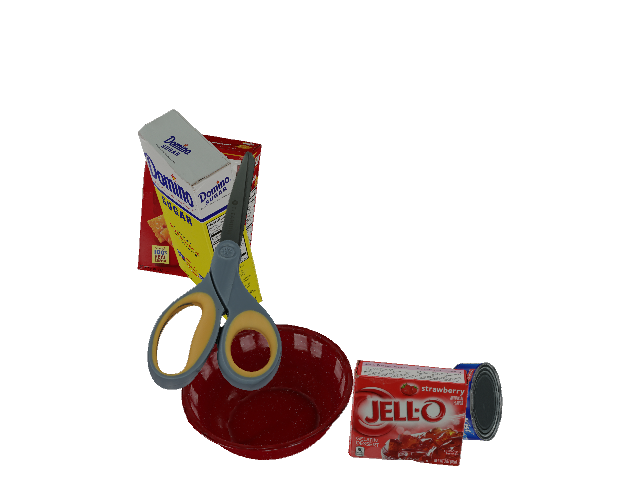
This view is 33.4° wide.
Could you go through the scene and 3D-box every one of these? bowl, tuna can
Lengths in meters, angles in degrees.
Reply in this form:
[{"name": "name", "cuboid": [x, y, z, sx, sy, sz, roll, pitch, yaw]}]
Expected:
[{"name": "bowl", "cuboid": [-0.047, 0.153, 1.008, 0.162, 0.055, 0.162, -5, 38, 3]}, {"name": "tuna can", "cuboid": [0.170, 0.178, 1.180, 0.034, 0.086, 0.086, -4, -2, 31]}]

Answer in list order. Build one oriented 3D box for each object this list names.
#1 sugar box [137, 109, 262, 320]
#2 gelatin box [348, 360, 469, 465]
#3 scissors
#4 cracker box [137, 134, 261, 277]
[{"name": "sugar box", "cuboid": [-0.103, -0.019, 0.928, 0.048, 0.176, 0.093, -33, 51, -18]}, {"name": "gelatin box", "cuboid": [0.069, 0.136, 0.839, 0.089, 0.073, 0.030, 5, 20, 3]}, {"name": "scissors", "cuboid": [-0.050, 0.023, 0.738, 0.096, 0.201, 0.016, 21, -34, 10]}, {"name": "cracker box", "cuboid": [-0.185, -0.049, 1.620, 0.164, 0.214, 0.072, 10, 19, 6]}]
